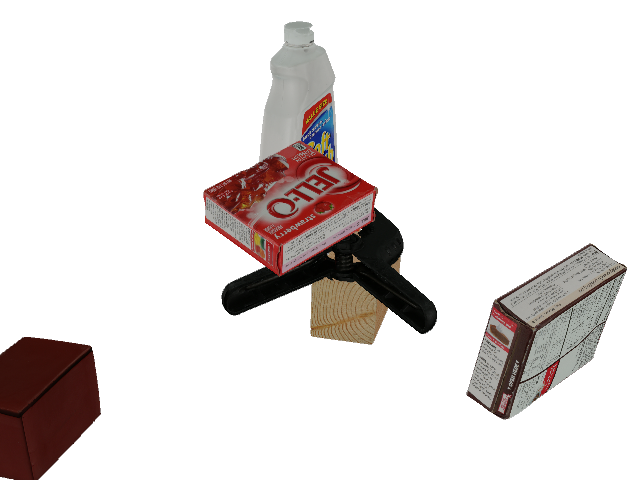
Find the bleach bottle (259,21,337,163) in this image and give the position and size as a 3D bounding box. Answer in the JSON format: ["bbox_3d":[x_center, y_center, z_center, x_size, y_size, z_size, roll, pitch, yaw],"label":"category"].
[{"bbox_3d":[-0.027,-0.105,1.140,0.068,0.251,0.102,20,32,36],"label":"bleach bottle"}]

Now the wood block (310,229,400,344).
[{"bbox_3d":[0.054,0.061,1.527,0.091,0.090,0.206,7,22,11],"label":"wood block"}]

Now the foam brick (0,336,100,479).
[{"bbox_3d":[-0.180,0.102,0.658,0.053,0.051,0.078,7,28,21],"label":"foam brick"}]

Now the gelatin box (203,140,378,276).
[{"bbox_3d":[-0.019,-0.023,0.688,0.089,0.030,0.073,-31,50,-33],"label":"gelatin box"}]

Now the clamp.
[{"bbox_3d":[0.028,0.017,0.884,0.165,0.036,0.209,9,26,13],"label":"clamp"}]

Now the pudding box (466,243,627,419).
[{"bbox_3d":[0.158,0.063,0.744,0.113,0.090,0.039,-27,49,-38],"label":"pudding box"}]
